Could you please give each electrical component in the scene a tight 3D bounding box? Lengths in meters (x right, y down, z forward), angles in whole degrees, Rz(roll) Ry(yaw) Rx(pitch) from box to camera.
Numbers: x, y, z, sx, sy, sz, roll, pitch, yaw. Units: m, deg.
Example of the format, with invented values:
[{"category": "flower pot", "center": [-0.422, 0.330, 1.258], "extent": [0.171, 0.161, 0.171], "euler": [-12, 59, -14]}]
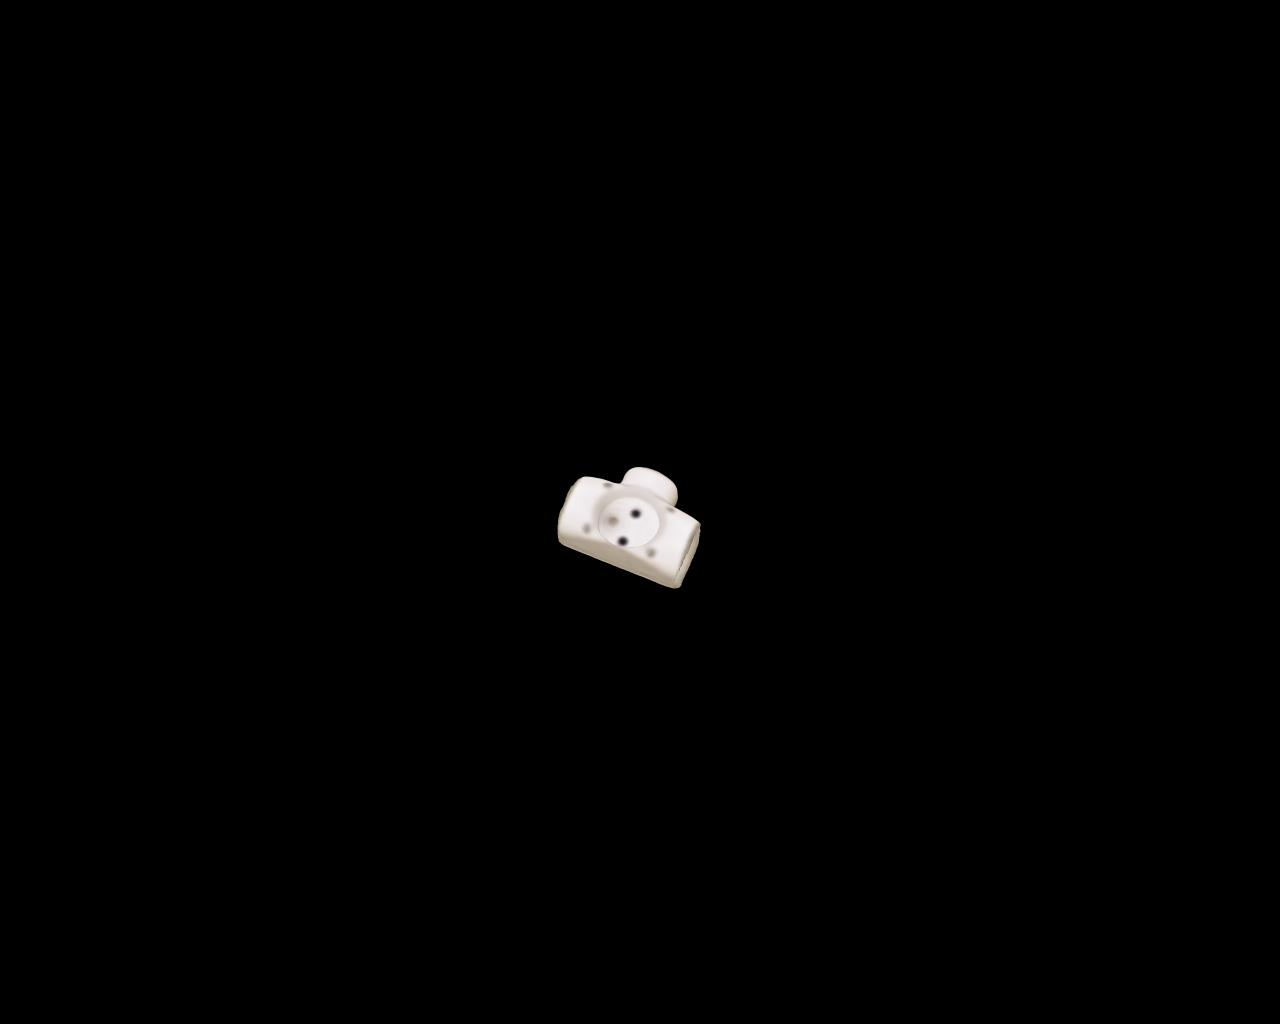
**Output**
[{"category": "electrical component", "center": [0.001, -0.003, 0.650], "extent": [0.077, 0.079, 0.044], "euler": [22, -25, 10]}]
